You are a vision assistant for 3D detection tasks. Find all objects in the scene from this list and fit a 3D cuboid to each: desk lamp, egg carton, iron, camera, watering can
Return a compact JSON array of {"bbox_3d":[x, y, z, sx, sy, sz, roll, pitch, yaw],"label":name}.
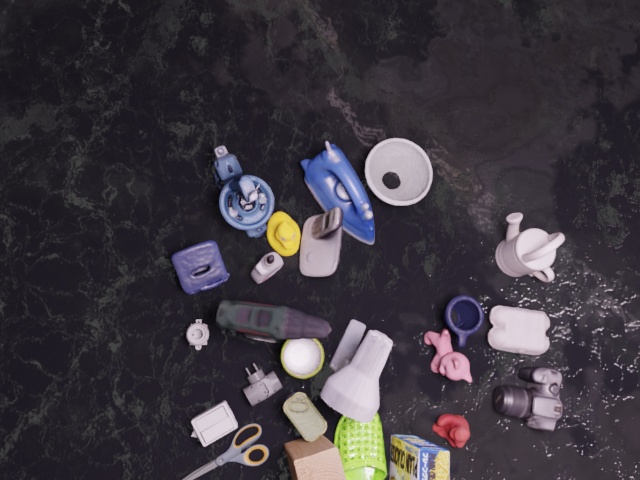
[{"bbox_3d":[0.082,0.270,1.212,0.118,0.213,0.203,26,76,-3],"label":"desk lamp"},{"bbox_3d":[0.471,0.215,1.358,0.150,0.069,0.107,7,78,-7],"label":"egg carton"},{"bbox_3d":[0.066,-0.110,1.322,0.119,0.141,0.258,-33,85,-13],"label":"iron"},{"bbox_3d":[0.478,0.360,1.315,0.137,0.100,0.143,11,77,-6],"label":"camera"},{"bbox_3d":[0.490,0.019,1.336,0.173,0.194,0.101,36,76,0],"label":"watering can"}]

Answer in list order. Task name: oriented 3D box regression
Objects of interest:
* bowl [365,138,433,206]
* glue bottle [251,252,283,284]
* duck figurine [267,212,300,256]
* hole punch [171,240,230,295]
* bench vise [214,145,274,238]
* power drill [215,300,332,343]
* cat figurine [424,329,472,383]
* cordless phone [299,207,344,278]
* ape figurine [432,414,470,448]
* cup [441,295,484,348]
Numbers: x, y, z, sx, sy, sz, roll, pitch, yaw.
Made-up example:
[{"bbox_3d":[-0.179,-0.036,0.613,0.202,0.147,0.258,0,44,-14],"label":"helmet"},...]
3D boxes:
[{"bbox_3d":[0.182,-0.156,1.384,0.167,0.074,0.167,2,79,-9],"label":"bowl"},{"bbox_3d":[-0.112,0.054,1.245,0.078,0.173,0.037,-41,87,-14],"label":"glue bottle"},{"bbox_3d":[-0.081,-0.019,1.309,0.077,0.086,0.104,-17,82,-12],"label":"duck figurine"},{"bbox_3d":[-0.261,0.061,1.262,0.109,0.091,0.101,-22,83,-12],"label":"hole punch"},{"bbox_3d":[-0.184,-0.112,1.243,0.207,0.219,0.121,45,76,2],"label":"bench vise"},{"bbox_3d":[-0.102,0.174,1.205,0.230,0.208,0.076,9,77,-7],"label":"power drill"},{"bbox_3d":[0.294,0.264,1.296,0.067,0.117,0.128,-13,81,-11],"label":"cat figurine"},{"bbox_3d":[0.012,0.005,1.268,0.094,0.185,0.147,5,78,-8],"label":"cordless phone"},{"bbox_3d":[0.304,0.427,1.278,0.076,0.092,0.078,-16,82,-11],"label":"ape figurine"},{"bbox_3d":[0.319,0.191,1.326,0.092,0.095,0.118,8,78,-7],"label":"cup"}]
